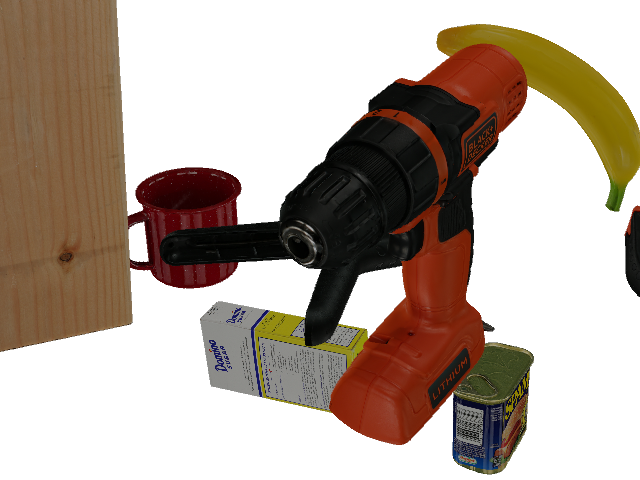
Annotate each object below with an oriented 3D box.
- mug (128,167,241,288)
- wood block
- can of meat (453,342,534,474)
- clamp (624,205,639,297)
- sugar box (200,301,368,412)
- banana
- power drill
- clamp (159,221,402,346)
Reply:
[{"bbox_3d":[-0.125,-0.007,0.949,0.117,0.081,0.093,-18,32,-28],"label":"mug"},{"bbox_3d":[-0.168,-0.053,0.611,0.090,0.206,0.090,-11,26,-27],"label":"wood block"},{"bbox_3d":[0.161,0.158,1.008,0.058,0.084,0.101,11,27,26],"label":"can of meat"},{"bbox_3d":[0.267,0.039,0.703,0.120,0.039,0.171,-2,45,-19],"label":"clamp"},{"bbox_3d":[-0.036,0.123,1.119,0.176,0.093,0.048,11,34,25],"label":"sugar box"},{"bbox_3d":[0.180,-0.110,0.816,0.198,0.070,0.037,43,8,-1],"label":"banana"},{"bbox_3d":[0.042,0.012,0.539,0.057,0.188,0.184,25,43,27],"label":"power drill"},{"bbox_3d":[0.002,-0.001,0.765,0.165,0.036,0.209,22,35,35],"label":"clamp"}]
